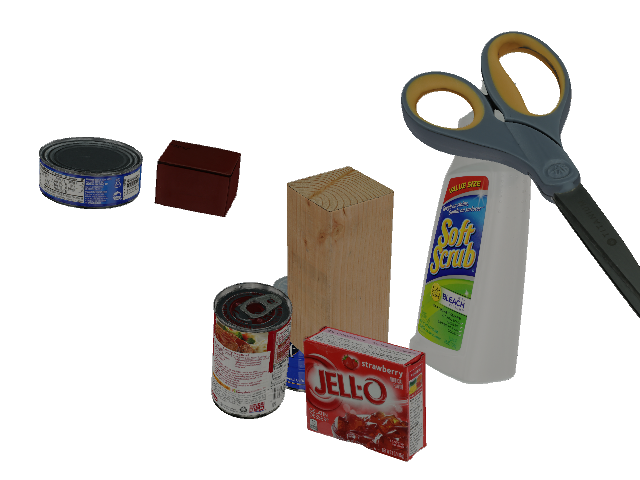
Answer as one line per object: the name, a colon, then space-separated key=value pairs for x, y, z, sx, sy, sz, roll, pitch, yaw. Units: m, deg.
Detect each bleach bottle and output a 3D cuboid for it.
bleach bottle: x=0.134 y=-0.011 z=0.912 sx=0.068 sy=0.251 sz=0.103 roll=-4 pitch=15 yaw=-29

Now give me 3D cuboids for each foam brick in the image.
foam brick: x=-0.126 y=-0.065 z=1.105 sx=0.078 sy=0.051 sz=0.053 roll=11 pitch=32 yaw=5

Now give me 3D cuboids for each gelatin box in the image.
gelatin box: x=0.030 y=0.106 z=0.748 sx=0.089 sy=0.073 sz=0.030 roll=12 pitch=23 yaw=35

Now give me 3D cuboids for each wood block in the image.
wood block: x=0.020 y=0.033 z=1.223 sx=0.090 sy=0.206 sz=0.090 roll=-17 pitch=32 yaw=-30

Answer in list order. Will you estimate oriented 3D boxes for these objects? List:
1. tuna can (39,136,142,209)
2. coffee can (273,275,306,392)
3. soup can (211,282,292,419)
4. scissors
tuna can: x=-0.194 y=-0.057 z=0.902 sx=0.086 sy=0.034 sz=0.086 roll=7 pitch=24 yaw=-3
coffee can: x=-0.015 y=0.128 z=1.502 sx=0.103 sy=0.140 sz=0.103 roll=0 pitch=19 yaw=0
soup can: x=-0.061 y=0.097 z=0.936 sx=0.068 sy=0.102 sz=0.068 roll=4 pitch=34 yaw=-3
scissors: x=0.092 y=-0.031 z=0.509 sx=0.096 sy=0.201 sz=0.016 roll=-9 pitch=-42 yaw=5
